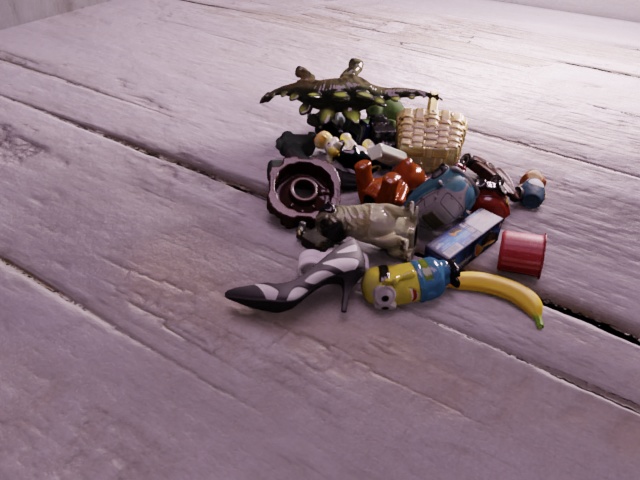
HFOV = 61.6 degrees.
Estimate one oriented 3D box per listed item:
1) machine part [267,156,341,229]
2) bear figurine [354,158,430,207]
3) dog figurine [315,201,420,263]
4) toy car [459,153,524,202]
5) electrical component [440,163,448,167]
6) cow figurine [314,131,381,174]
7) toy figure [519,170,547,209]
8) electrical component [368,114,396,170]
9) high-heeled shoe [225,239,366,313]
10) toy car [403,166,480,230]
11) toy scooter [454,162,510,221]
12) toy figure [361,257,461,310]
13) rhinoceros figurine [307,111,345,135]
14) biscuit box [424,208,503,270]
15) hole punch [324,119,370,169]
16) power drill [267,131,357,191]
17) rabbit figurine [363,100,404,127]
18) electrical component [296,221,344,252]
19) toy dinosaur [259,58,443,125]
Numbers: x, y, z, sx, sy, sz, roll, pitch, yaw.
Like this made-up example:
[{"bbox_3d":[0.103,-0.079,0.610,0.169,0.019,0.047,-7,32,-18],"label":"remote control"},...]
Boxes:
[{"bbox_3d":[-0.037,-0.105,1.203,0.179,0.056,0.179,3,63,-6],"label":"machine part"},{"bbox_3d":[0.179,-0.145,1.251,0.196,0.131,0.120,-35,52,-30],"label":"bear figurine"},{"bbox_3d":[0.099,-0.023,1.096,0.191,0.172,0.121,7,69,20],"label":"dog figurine"},{"bbox_3d":[0.413,-0.154,1.285,0.089,0.053,0.202,26,18,-27],"label":"toy car"},{"bbox_3d":[0.332,-0.136,1.297,0.119,0.047,0.075,20,18,-50],"label":"electrical component"},{"bbox_3d":[0.067,-0.205,1.293,0.167,0.068,0.098,9,40,-29],"label":"cow figurine"},{"bbox_3d":[0.514,-0.129,1.294,0.064,0.058,0.154,43,39,-10],"label":"toy figure"},{"bbox_3d":[0.157,-0.249,1.392,0.058,0.114,0.134,-5,36,-4],"label":"electrical component"},{"bbox_3d":[-0.041,0.056,0.975,0.249,0.086,0.145,6,68,-4],"label":"high-heeled shoe"},{"bbox_3d":[0.248,-0.075,1.134,0.162,0.109,0.103,-31,22,37],"label":"toy car"},{"bbox_3d":[0.336,-0.104,1.192,0.184,0.135,0.075,11,37,11],"label":"toy scooter"},{"bbox_3d":[0.166,0.078,0.999,0.180,0.082,0.089,-15,21,-9],"label":"toy figure"},{"bbox_3d":[0.038,-0.342,1.515,0.073,0.112,0.190,30,38,29],"label":"rhinoceros figurine"},{"bbox_3d":[0.295,0.007,1.106,0.203,0.062,0.059,-30,48,-33],"label":"biscuit box"},{"bbox_3d":[0.072,-0.265,1.408,0.092,0.115,0.142,-23,42,-17],"label":"hole punch"},{"bbox_3d":[-0.024,-0.191,1.351,0.232,0.085,0.207,0,44,-15],"label":"power drill"},{"bbox_3d":[0.157,-0.321,1.515,0.170,0.121,0.159,-39,57,-17],"label":"rabbit figurine"},{"bbox_3d":[-0.003,-0.004,1.128,0.078,0.045,0.102,-30,47,-32],"label":"electrical component"},{"bbox_3d":[0.071,-0.377,1.392,0.472,0.104,0.199,-5,44,7],"label":"toy dinosaur"}]
